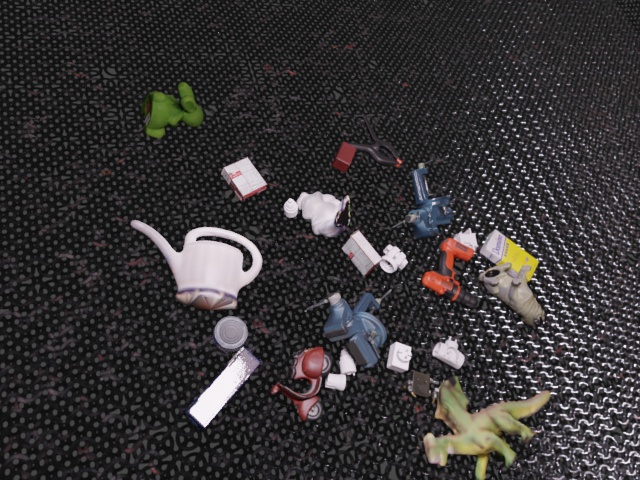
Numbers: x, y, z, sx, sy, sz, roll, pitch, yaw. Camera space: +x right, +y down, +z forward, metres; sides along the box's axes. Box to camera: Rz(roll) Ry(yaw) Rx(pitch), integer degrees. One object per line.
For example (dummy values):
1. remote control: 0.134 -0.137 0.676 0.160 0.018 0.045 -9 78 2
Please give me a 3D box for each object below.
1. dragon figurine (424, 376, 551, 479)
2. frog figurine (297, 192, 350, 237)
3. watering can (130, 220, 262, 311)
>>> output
1. dragon figurine: 0.427 0.466 1.376 0.245 0.119 0.416 44 56 16
2. frog figurine: 0.005 -0.077 1.531 0.159 0.120 0.140 6 65 25
3. watering can: -0.321 0.065 1.319 0.347 0.102 0.229 10 60 -15
